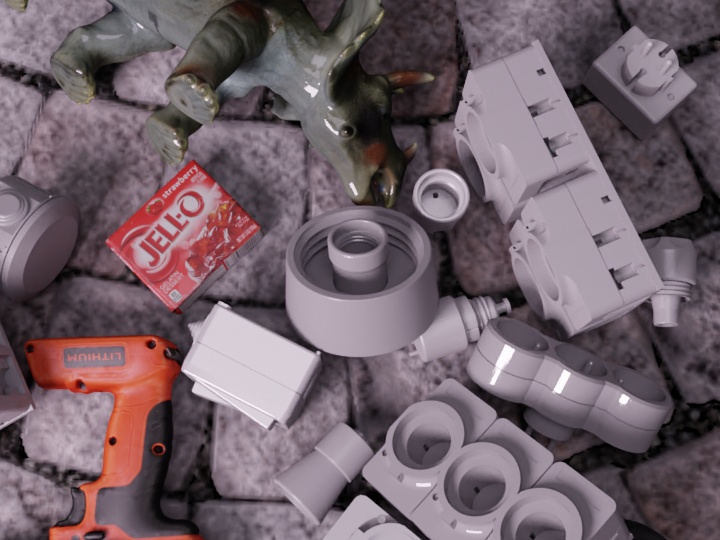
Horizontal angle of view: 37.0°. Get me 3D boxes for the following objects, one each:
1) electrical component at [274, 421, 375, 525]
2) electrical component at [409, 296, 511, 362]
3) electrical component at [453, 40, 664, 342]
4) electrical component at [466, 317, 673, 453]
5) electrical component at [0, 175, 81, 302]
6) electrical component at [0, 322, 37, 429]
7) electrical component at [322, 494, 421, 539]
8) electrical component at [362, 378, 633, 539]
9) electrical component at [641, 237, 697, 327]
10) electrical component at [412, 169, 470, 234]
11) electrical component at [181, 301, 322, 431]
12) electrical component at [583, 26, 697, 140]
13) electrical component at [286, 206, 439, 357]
[{"bbox_3d":[-0.022,0.137,0.742,0.044,0.044,0.065,43,75,8],"label":"electrical component"},{"bbox_3d":[0.069,0.037,0.766,0.078,0.040,0.040,-18,78,-6],"label":"electrical component"},{"bbox_3d":[0.129,-0.049,0.753,0.060,0.105,0.186,-23,78,-6],"label":"electrical component"},{"bbox_3d":[0.138,0.093,0.749,0.138,0.052,0.073,23,111,1],"label":"electrical component"},{"bbox_3d":[-0.238,-0.023,0.754,0.051,0.080,0.080,28,78,10],"label":"electrical component"},{"bbox_3d":[-0.323,0.087,0.707,0.186,0.060,0.105,-29,78,12],"label":"electrical component"},{"bbox_3d":[-0.012,0.234,0.708,0.089,0.061,0.150,38,79,7],"label":"electrical component"},{"bbox_3d":[0.085,0.149,0.694,0.089,0.061,0.150,-46,50,-10],"label":"electrical component"},{"bbox_3d":[0.220,0.009,0.774,0.043,0.043,0.062,3,78,0],"label":"electrical component"},{"bbox_3d":[0.057,-0.048,0.782,0.040,0.046,0.040,0,77,-1],"label":"electrical component"},{"bbox_3d":[-0.081,0.068,0.745,0.096,0.061,0.061,27,78,5],"label":"electrical component"},{"bbox_3d":[0.210,-0.145,0.792,0.047,0.076,0.065,-42,81,-10],"label":"electrical component"},{"bbox_3d":[0.000,0.000,0.737,0.108,0.060,0.108,-2,42,2],"label":"electrical component"}]
